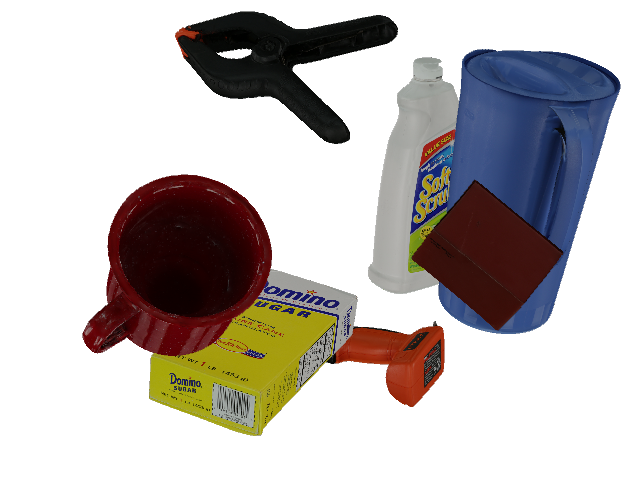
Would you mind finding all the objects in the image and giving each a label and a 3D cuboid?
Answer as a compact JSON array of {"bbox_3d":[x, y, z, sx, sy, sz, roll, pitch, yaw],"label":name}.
[{"bbox_3d":[0.176,-0.037,0.941,0.145,0.243,0.149,21,32,27],"label":"pitcher"},{"bbox_3d":[0.106,-0.073,1.170,0.102,0.251,0.068,-15,27,-31],"label":"bleach bottle"},{"bbox_3d":[-0.091,0.027,0.629,0.117,0.093,0.082,-42,-6,-27],"label":"mug"},{"bbox_3d":[-0.027,-0.145,0.828,0.172,0.120,0.039,24,-32,20],"label":"clamp"},{"bbox_3d":[0.022,0.121,1.111,0.188,0.057,0.184,9,24,26],"label":"power drill"},{"bbox_3d":[-0.047,0.080,0.830,0.093,0.048,0.176,16,29,19],"label":"sugar box"},{"bbox_3d":[0.110,0.010,0.709,0.078,0.051,0.053,41,-26,6],"label":"foam brick"}]
